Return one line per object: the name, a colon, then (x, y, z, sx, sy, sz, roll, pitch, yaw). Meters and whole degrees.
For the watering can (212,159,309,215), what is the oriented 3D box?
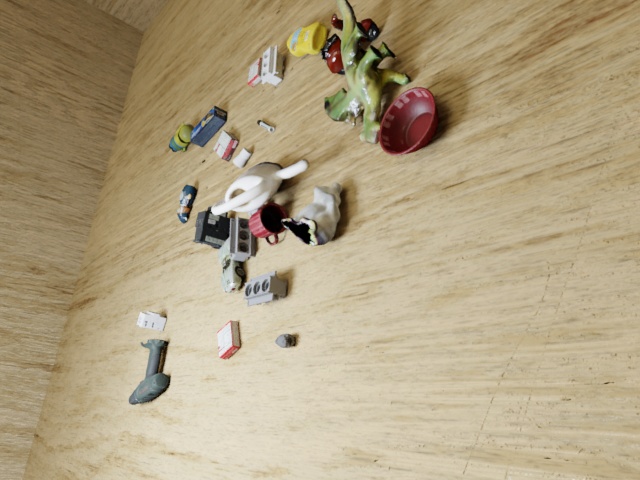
watering can: (-0.155, -0.164, 1.477, 0.345, 0.103, 0.228, -24, 16, 21)

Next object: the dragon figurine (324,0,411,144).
dragon figurine: (0.077, -0.409, 1.305, 0.238, 0.122, 0.418, -47, 55, 35)

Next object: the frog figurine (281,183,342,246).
frog figurine: (0.004, -0.065, 1.291, 0.162, 0.122, 0.136, -45, 13, -32)
